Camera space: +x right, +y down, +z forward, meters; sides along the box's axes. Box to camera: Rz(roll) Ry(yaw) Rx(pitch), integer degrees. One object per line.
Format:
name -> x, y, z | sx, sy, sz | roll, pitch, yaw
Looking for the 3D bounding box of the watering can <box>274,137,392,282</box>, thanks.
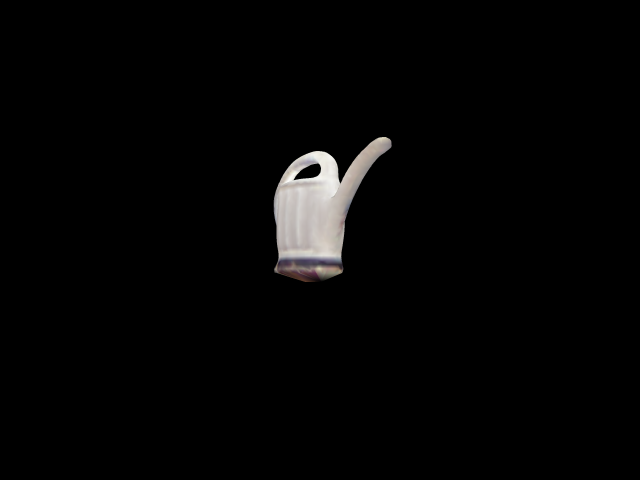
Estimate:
watering can -> 0.003, -0.043, 0.850 | 0.104, 0.225, 0.346 | 3, -6, -29
